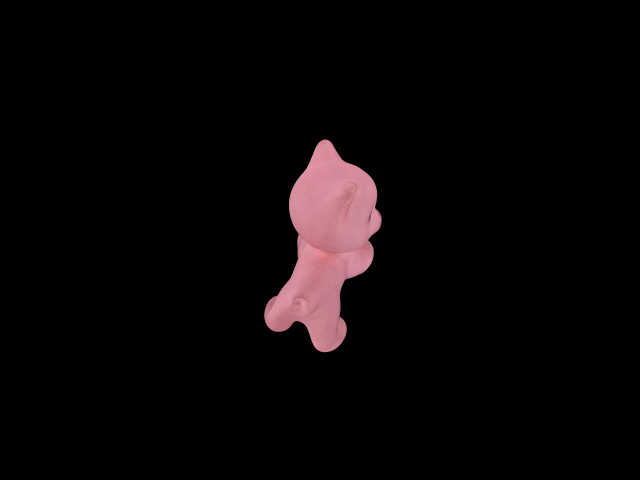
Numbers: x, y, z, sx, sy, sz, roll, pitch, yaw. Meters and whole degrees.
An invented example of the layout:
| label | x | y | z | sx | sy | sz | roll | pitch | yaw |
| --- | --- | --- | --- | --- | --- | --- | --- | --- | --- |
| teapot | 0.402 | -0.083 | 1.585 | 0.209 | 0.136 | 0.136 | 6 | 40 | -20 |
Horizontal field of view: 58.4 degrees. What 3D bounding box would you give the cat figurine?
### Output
| label | x | y | z | sx | sy | sz | roll | pitch | yaw |
| --- | --- | --- | --- | --- | --- | --- | --- | --- | --- |
| cat figurine | 0.004 | 0.001 | 0.400 | 0.067 | 0.118 | 0.128 | 17 | 68 | 7 |
